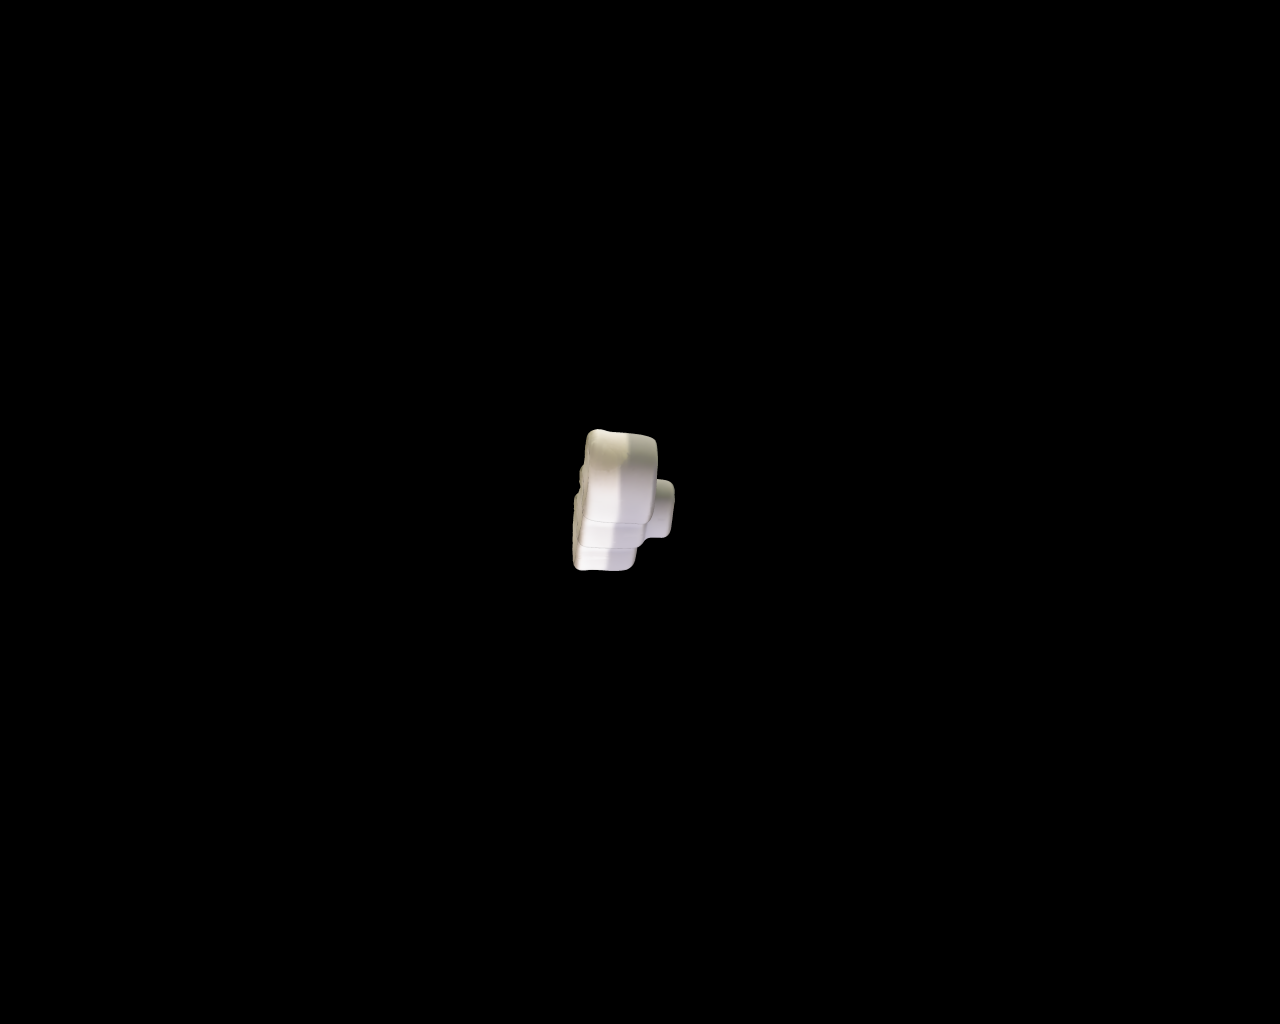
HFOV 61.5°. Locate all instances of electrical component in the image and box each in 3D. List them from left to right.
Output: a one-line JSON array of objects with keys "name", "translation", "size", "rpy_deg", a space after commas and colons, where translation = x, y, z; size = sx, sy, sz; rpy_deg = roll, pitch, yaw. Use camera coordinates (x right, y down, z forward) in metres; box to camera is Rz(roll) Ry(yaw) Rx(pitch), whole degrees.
[{"name": "electrical component", "translation": [0.001, -0.003, 0.650], "size": [0.074, 0.052, 0.138], "rpy_deg": [3, -22, -7]}]
